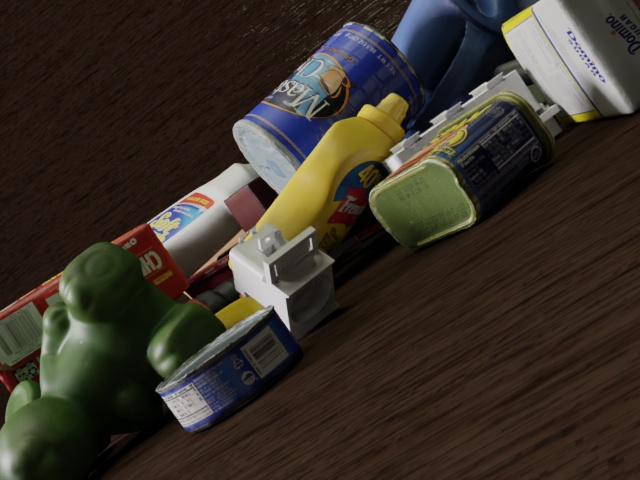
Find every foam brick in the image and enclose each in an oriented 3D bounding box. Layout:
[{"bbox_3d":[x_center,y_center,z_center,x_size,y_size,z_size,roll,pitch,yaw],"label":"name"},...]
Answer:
[{"bbox_3d":[-0.043,-0.026,1.033,0.052,0.078,0.051,-37,3,-36],"label":"foam brick"}]

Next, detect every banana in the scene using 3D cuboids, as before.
[{"bbox_3d":[-0.070,0.072,0.813,0.069,0.037,0.198,-37,4,-33],"label":"banana"}]

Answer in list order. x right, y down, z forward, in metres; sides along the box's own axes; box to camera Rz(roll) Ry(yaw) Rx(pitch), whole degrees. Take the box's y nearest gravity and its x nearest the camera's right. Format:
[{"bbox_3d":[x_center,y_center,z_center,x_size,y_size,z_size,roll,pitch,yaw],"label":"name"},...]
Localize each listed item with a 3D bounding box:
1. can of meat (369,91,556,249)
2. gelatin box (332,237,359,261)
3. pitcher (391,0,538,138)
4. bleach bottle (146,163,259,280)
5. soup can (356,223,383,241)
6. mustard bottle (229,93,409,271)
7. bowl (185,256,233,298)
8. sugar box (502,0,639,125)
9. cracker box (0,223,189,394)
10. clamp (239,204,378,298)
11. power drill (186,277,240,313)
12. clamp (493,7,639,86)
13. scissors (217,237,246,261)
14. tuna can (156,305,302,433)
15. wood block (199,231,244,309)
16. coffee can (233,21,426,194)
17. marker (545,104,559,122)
[{"bbox_3d":[0.092,-0.043,0.708,0.083,0.057,0.102,-40,6,-30],"label":"can of meat"},{"bbox_3d":[-0.013,0.021,1.016,0.073,0.030,0.089,-38,5,-26],"label":"gelatin box"},{"bbox_3d":[0.115,-0.154,1.050,0.148,0.145,0.243,-9,-32,-35],"label":"pitcher"},{"bbox_3d":[-0.143,-0.003,1.106,0.251,0.068,0.103,-40,29,-1],"label":"bleach bottle"},{"bbox_3d":[0.037,-0.059,1.030,0.068,0.102,0.068,-35,4,3],"label":"soup can"},{"bbox_3d":[0.008,-0.037,0.853,0.191,0.058,0.096,-54,-22,-4],"label":"mustard bottle"},{"bbox_3d":[-0.072,0.033,1.146,0.162,0.055,0.162,-31,5,3],"label":"bowl"},{"bbox_3d":[0.181,-0.131,0.739,0.048,0.093,0.176,-35,4,-1],"label":"sugar box"},{"bbox_3d":[-0.207,0.067,0.932,0.164,0.072,0.214,-34,1,-14],"label":"cracker box"},{"bbox_3d":[-0.006,0.001,0.943,0.120,0.039,0.171,1,47,35],"label":"clamp"},{"bbox_3d":[-0.145,0.099,0.992,0.184,0.057,0.188,-34,2,-32],"label":"power drill"},{"bbox_3d":[0.260,-0.169,0.865,0.164,0.036,0.210,-20,3,-26],"label":"clamp"},{"bbox_3d":[-0.035,-0.027,1.097,0.096,0.016,0.201,-29,5,20],"label":"scissors"},{"bbox_3d":[-0.053,0.077,0.635,0.086,0.034,0.086,-35,4,2],"label":"tuna can"},{"bbox_3d":[-0.091,0.018,1.281,0.206,0.091,0.090,-33,4,18],"label":"wood block"},{"bbox_3d":[0.008,-0.108,0.937,0.140,0.103,0.103,-44,6,-14],"label":"coffee can"},{"bbox_3d":[0.187,-0.102,0.875,0.121,0.020,0.020,-33,4,22],"label":"marker"}]
